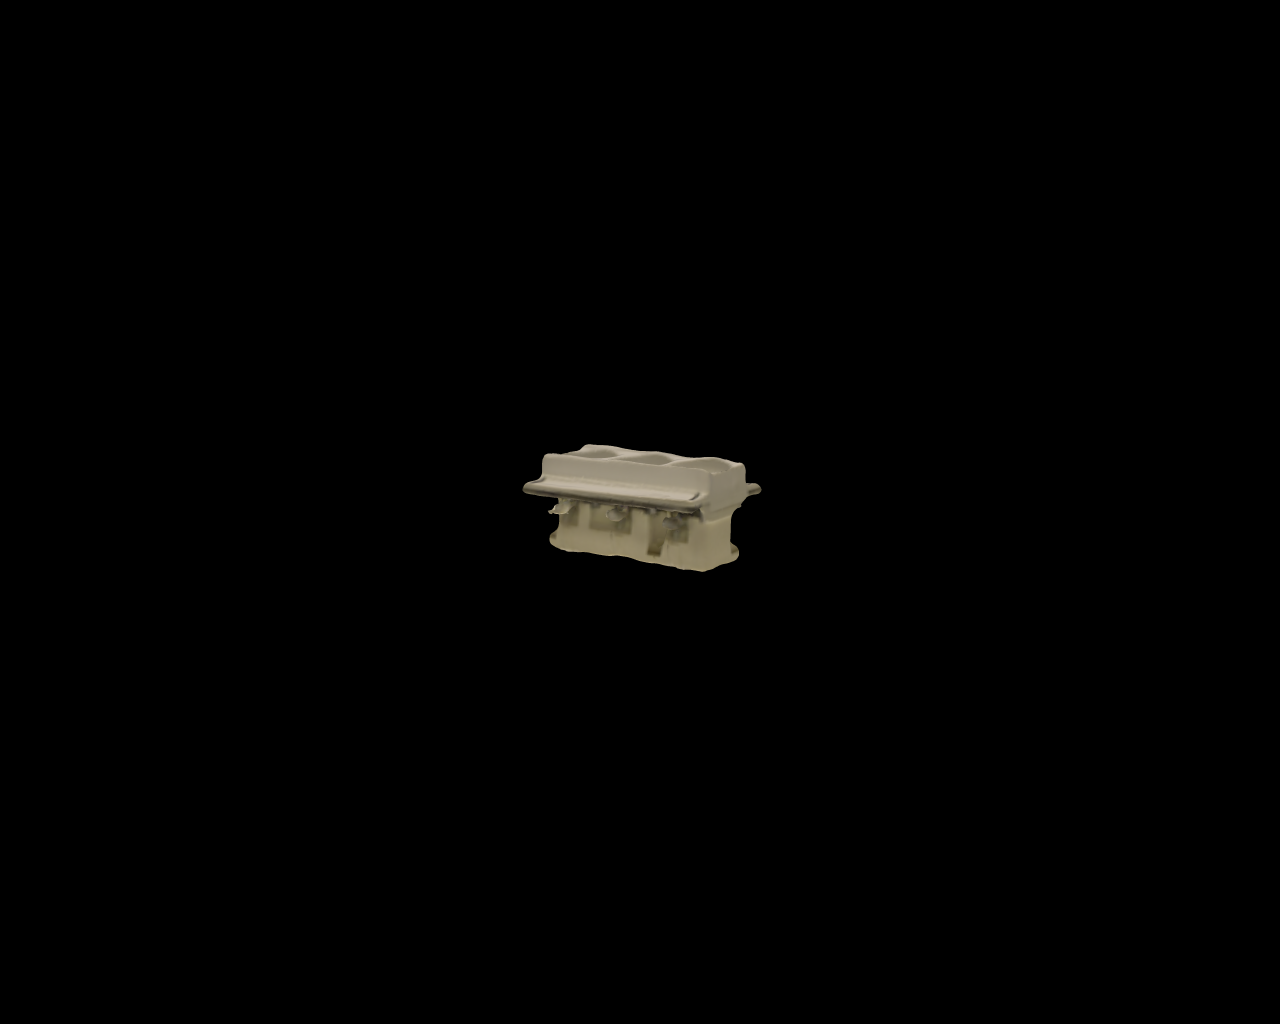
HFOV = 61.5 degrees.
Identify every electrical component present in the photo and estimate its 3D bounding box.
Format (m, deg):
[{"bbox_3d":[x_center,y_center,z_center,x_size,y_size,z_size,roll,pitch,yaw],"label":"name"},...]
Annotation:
[{"bbox_3d":[0.001,-0.003,0.650,0.121,0.063,0.079,8,14,35],"label":"electrical component"}]
